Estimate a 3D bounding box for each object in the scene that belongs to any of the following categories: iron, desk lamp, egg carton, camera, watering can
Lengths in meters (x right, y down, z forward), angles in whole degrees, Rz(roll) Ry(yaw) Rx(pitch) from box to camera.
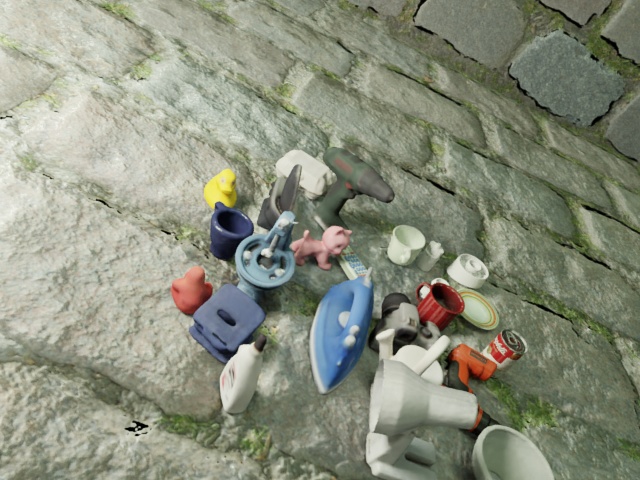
[{"bbox_3d":[0.057,0.169,1.128,0.119,0.141,0.258,25,37,-6],"label":"iron"},{"bbox_3d":[0.154,0.309,0.969,0.203,0.213,0.118,22,37,-10],"label":"desk lamp"},{"bbox_3d":[-0.042,-0.176,1.525,0.150,0.069,0.107,33,37,4],"label":"egg carton"},{"bbox_3d":[0.187,0.179,1.239,0.143,0.100,0.137,20,38,-13],"label":"camera"},{"bbox_3d":[0.174,0.244,1.075,0.173,0.194,0.101,29,36,-1],"label":"watering can"}]

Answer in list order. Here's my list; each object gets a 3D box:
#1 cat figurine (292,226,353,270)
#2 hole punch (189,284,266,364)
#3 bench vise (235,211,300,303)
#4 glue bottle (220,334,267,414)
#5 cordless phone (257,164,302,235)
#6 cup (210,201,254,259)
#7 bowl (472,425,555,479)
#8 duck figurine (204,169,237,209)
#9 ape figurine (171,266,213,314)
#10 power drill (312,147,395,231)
[{"bbox_3d":[0.012,0.005,1.309,0.128,0.117,0.067,10,41,-25],"label":"cat figurine"},{"bbox_3d":[-0.167,0.151,1.039,0.108,0.091,0.101,38,37,11],"label":"hole punch"},{"bbox_3d":[-0.100,0.005,1.147,0.122,0.219,0.207,18,38,-16],"label":"bench vise"},{"bbox_3d":[-0.120,0.208,0.935,0.037,0.173,0.078,5,43,-30],"label":"glue bottle"},{"bbox_3d":[-0.070,-0.113,1.335,0.094,0.185,0.147,19,38,-14],"label":"cordless phone"},{"bbox_3d":[-0.202,-0.015,1.207,0.092,0.095,0.117,-10,52,-41],"label":"cup"},{"bbox_3d":[0.346,0.438,1.066,0.168,0.074,0.167,19,38,-15],"label":"bowl"},{"bbox_3d":[-0.223,-0.128,1.331,0.078,0.086,0.104,12,40,-23],"label":"duck figurine"},{"bbox_3d":[-0.236,0.086,1.068,0.078,0.092,0.076,21,37,-11],"label":"ape figurine"},{"bbox_3d":[0.070,-0.110,1.406,0.076,0.208,0.229,-11,53,-42],"label":"power drill"}]
